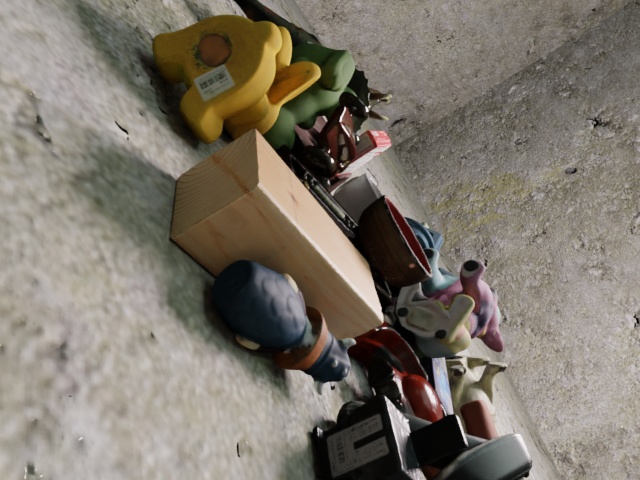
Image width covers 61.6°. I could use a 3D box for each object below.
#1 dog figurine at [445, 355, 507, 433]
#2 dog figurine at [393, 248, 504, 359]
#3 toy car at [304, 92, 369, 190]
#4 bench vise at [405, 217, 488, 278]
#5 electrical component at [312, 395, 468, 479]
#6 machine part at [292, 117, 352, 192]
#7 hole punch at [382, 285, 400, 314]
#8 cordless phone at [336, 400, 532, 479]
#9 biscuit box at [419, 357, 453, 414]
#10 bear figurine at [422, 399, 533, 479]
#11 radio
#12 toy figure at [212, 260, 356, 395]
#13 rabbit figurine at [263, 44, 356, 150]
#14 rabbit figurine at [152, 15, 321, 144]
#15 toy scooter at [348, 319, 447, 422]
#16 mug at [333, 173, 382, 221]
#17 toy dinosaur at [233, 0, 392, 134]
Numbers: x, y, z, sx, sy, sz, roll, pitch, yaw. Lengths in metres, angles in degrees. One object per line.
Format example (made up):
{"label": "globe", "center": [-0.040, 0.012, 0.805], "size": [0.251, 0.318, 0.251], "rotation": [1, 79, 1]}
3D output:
{"label": "dog figurine", "center": [0.241, 0.296, 0.904], "size": [0.172, 0.121, 0.190], "rotation": [150, -62, -85]}
{"label": "dog figurine", "center": [0.206, 0.125, 0.803], "size": [0.191, 0.109, 0.219], "rotation": [-60, 138, -25]}
{"label": "toy car", "center": [0.022, -0.116, 0.673], "size": [0.053, 0.089, 0.202], "rotation": [36, -4, 1]}
{"label": "bench vise", "center": [0.186, 0.028, 0.982], "size": [0.224, 0.128, 0.240], "rotation": [20, 27, 16]}
{"label": "electrical component", "center": [0.056, 0.172, 0.438], "size": [0.047, 0.119, 0.075], "rotation": [51, 20, -33]}
{"label": "machine part", "center": [-0.018, -0.154, 0.875], "size": [0.179, 0.056, 0.179], "rotation": [42, 28, -29]}
{"label": "hole punch", "center": [0.092, 0.048, 0.855], "size": [0.142, 0.092, 0.116], "rotation": [57, 11, 4]}
{"label": "cordless phone", "center": [0.095, 0.224, 0.528], "size": [0.184, 0.146, 0.089], "rotation": [20, 47, 3]}
{"label": "biscuit box", "center": [0.152, 0.206, 0.795], "size": [0.059, 0.063, 0.203], "rotation": [58, 16, -9]}
{"label": "bear figurine", "center": [0.205, 0.296, 0.692], "size": [0.195, 0.120, 0.132], "rotation": [40, 21, -56]}
{"label": "radio", "center": [-0.001, -0.002, 0.663], "size": [0.229, 0.073, 0.131], "rotation": [46, 21, -44]}
{"label": "toy figure", "center": [-0.026, 0.075, 0.460], "size": [0.154, 0.064, 0.058], "rotation": [47, 11, -37]}
{"label": "rabbit figurine", "center": [-0.050, -0.190, 0.738], "size": [0.159, 0.170, 0.121], "rotation": [31, -20, 13]}
{"label": "rabbit figurine", "center": [-0.089, -0.179, 0.617], "size": [0.122, 0.162, 0.173], "rotation": [51, -6, 16]}
{"label": "toy scooter", "center": [0.078, 0.155, 0.629], "size": [0.135, 0.075, 0.184], "rotation": [44, 18, -46]}
{"label": "mug", "center": [0.045, -0.051, 0.845], "size": [0.080, 0.107, 0.110], "rotation": [46, 16, -46]}
{"label": "toy dinosaur", "center": [-0.024, -0.294, 0.919], "size": [0.192, 0.131, 0.404], "rotation": [23, -3, 38]}
